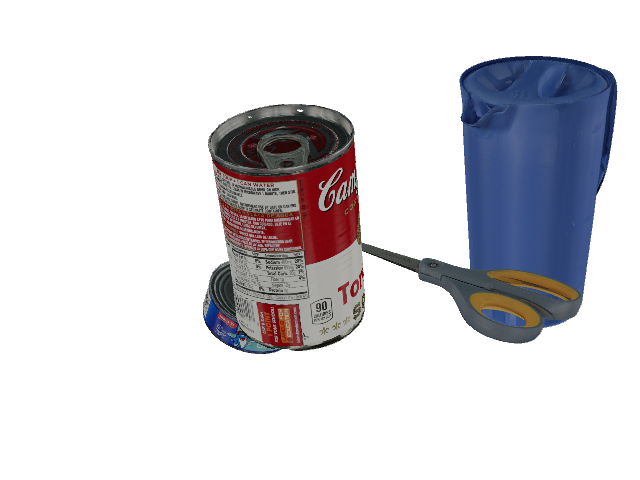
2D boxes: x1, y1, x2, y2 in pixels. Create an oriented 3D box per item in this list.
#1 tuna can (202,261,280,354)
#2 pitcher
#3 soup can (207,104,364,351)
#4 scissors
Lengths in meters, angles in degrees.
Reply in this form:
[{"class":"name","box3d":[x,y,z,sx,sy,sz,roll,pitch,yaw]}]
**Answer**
[{"class":"tuna can","box3d":[-0.056,0.056,0.907,0.086,0.034,0.086,13,37,-10]},{"class":"pitcher","box3d":[0.206,-0.047,1.009,0.149,0.243,0.145,0,28,7]},{"class":"soup can","box3d":[-0.014,-0.006,0.517,0.068,0.102,0.068,-4,31,2]},{"class":"scissors","box3d":[0.082,0.032,0.763,0.202,0.016,0.096,11,27,17]}]
